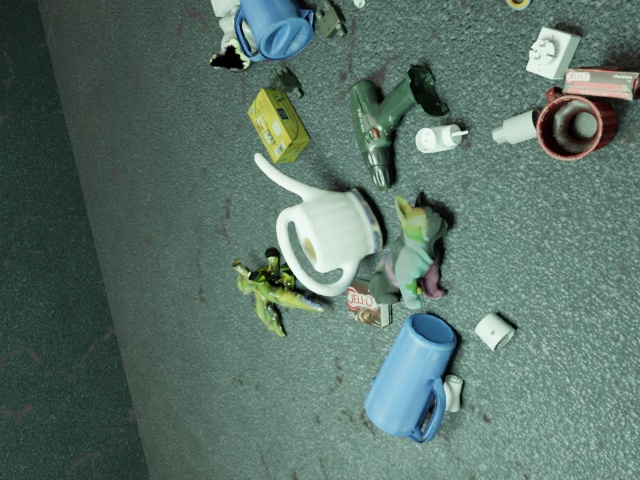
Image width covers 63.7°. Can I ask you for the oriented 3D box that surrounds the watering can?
[{"bbox_3d":[0.003,-0.056,1.118,0.350,0.226,0.102,68,157,10],"label":"watering can"}]

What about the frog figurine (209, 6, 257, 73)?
[{"bbox_3d":[-0.215,-0.525,1.356,0.135,0.122,0.163,132,152,-53],"label":"frog figurine"}]

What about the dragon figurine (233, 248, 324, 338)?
[{"bbox_3d":[-0.123,0.170,1.440,0.415,0.123,0.237,35,143,40],"label":"dragon figurine"}]
